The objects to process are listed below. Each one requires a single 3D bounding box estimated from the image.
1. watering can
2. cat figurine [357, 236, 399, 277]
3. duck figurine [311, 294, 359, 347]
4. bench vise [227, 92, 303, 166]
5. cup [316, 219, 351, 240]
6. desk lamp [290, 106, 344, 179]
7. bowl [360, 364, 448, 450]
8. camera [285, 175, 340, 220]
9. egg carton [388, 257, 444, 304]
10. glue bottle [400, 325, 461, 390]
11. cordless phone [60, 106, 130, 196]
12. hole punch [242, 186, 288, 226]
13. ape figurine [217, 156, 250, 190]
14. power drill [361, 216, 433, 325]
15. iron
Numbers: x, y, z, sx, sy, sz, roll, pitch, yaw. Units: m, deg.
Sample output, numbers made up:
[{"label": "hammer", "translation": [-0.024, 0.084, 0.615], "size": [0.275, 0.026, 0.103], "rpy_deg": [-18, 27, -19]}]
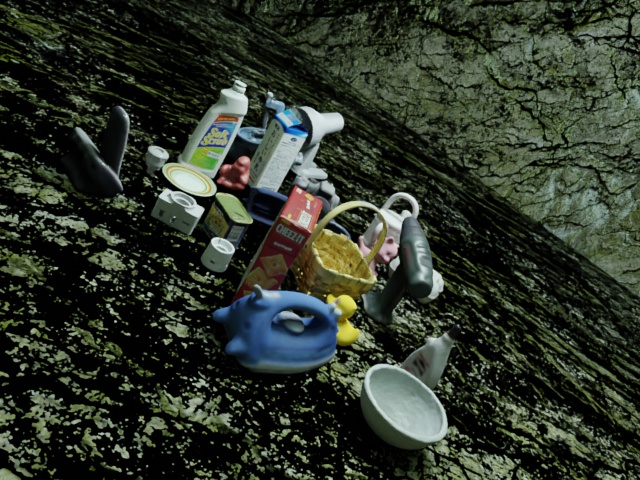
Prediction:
[{"label": "watering can", "translation": [0.196, -0.044, 1.562], "size": [0.101, 0.194, 0.173], "rpy_deg": [31, 24, -1]}, {"label": "cat figurine", "translation": [0.140, 0.027, 1.455], "size": [0.128, 0.117, 0.067], "rpy_deg": [21, 27, -23]}, {"label": "duck figurine", "translation": [0.042, 0.153, 1.145], "size": [0.104, 0.086, 0.078], "rpy_deg": [39, 25, 15]}, {"label": "bench vise", "translation": [-0.135, -0.293, 1.606], "size": [0.208, 0.219, 0.121], "rpy_deg": [17, 29, -30]}, {"label": "cup", "translation": [0.013, 0.005, 1.375], "size": [0.092, 0.095, 0.117], "rpy_deg": [23, 26, -18]}, {"label": "desk lamp", "translation": [-0.026, -0.303, 1.759], "size": [0.117, 0.213, 0.204], "rpy_deg": [45, 28, 27]}, {"label": "bowl", "translation": [0.132, 0.300, 0.990], "size": [0.168, 0.074, 0.167], "rpy_deg": [26, 25, -13]}, {"label": "camera", "translation": [-0.016, -0.106, 1.540], "size": [0.143, 0.100, 0.137], "rpy_deg": [28, 25, -10]}, {"label": "egg carton", "translation": [0.253, 0.100, 1.511], "size": [0.150, 0.069, 0.107], "rpy_deg": [39, 25, 14]}, {"label": "glue bottle", "translation": [0.219, 0.227, 1.109], "size": [0.037, 0.173, 0.078], "rpy_deg": [10, 32, -39]}, {"label": "cordless phone", "translation": [-0.425, -0.194, 1.124], "size": [0.147, 0.185, 0.094], "rpy_deg": [45, 28, 27]}, {"label": "hole punch", "translation": [-0.124, -0.096, 1.407], "size": [0.109, 0.091, 0.101], "rpy_deg": [21, 27, -22]}, {"label": "ape figurine", "translation": [-0.208, -0.172, 1.450], "size": [0.077, 0.092, 0.076], "rpy_deg": [45, 27, 26]}, {"label": "power drill", "translation": [0.178, 0.078, 1.297], "size": [0.076, 0.208, 0.229], "rpy_deg": [22, 26, -20]}, {"label": "iron", "translation": [-0.045, 0.145, 0.992], "size": [0.259, 0.141, 0.118], "rpy_deg": [12, 31, -37]}]
